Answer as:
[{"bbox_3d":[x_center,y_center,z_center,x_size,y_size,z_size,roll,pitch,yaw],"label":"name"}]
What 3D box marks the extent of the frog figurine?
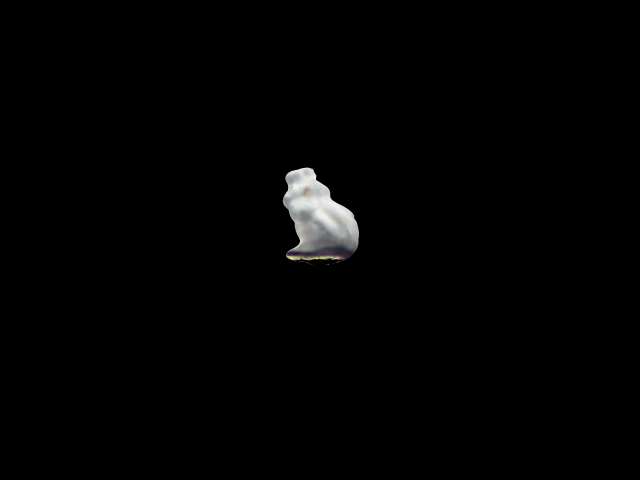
[{"bbox_3d":[0.003,-0.043,0.850,0.137,0.161,0.122,9,-13,-42],"label":"frog figurine"}]
